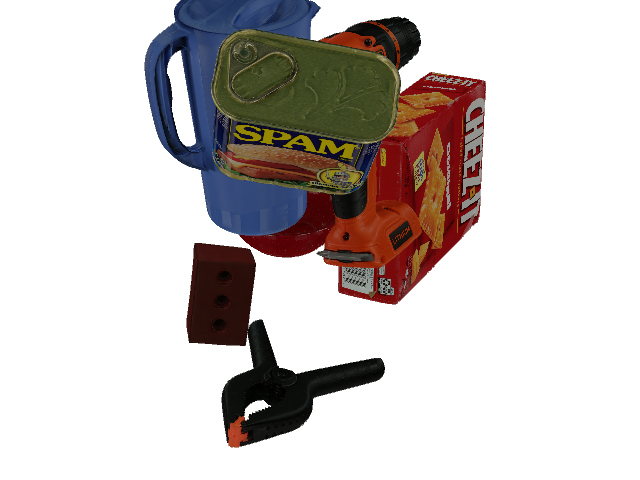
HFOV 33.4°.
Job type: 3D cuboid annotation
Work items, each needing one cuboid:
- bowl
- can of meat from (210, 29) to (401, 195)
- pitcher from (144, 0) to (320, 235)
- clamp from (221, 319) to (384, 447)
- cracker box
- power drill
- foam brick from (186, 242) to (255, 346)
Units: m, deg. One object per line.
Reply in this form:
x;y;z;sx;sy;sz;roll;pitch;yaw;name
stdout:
-0.042;-0.025;1.337;0.162;0.055;0.162;-1;31;0;bowl
-0.013;-0.069;0.615;0.102;0.057;0.084;10;-21;-4;can of meat
-0.080;-0.126;1.079;0.149;0.243;0.145;5;34;10;pitcher
-0.031;0.154;1.116;0.165;0.036;0.209;12;26;14;clamp
0.094;-0.056;1.045;0.072;0.164;0.213;13;29;26;cracker box
0.041;-0.084;0.879;0.057;0.187;0.184;2;21;31;power drill
-0.089;0.047;0.946;0.053;0.078;0.051;4;14;-10;foam brick
